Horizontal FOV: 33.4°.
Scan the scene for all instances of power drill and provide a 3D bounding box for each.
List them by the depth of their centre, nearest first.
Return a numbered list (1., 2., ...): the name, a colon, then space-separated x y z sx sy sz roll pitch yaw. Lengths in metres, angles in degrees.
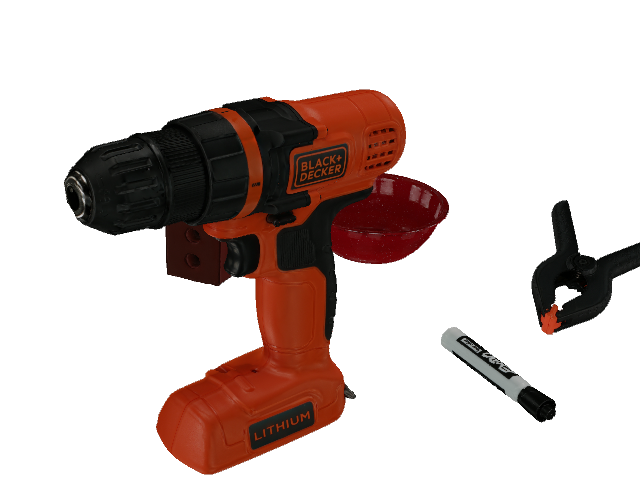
1. power drill: -0.040 0.022 0.532 0.184 0.188 0.057 -15 35 -36

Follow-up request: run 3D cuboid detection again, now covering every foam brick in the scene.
1. foam brick: -0.093 -0.011 0.886 0.053 0.078 0.051 12 23 24

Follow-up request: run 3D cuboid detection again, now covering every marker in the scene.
1. marker: 0.133 0.100 0.801 0.020 0.020 0.121 0 23 -33

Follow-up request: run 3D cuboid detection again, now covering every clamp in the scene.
1. clamp: 0.261 0.025 1.098 0.120 0.039 0.171 28 51 32

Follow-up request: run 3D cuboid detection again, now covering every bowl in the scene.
1. bowl: 0.054 -0.019 1.143 0.162 0.055 0.162 3 26 -1
